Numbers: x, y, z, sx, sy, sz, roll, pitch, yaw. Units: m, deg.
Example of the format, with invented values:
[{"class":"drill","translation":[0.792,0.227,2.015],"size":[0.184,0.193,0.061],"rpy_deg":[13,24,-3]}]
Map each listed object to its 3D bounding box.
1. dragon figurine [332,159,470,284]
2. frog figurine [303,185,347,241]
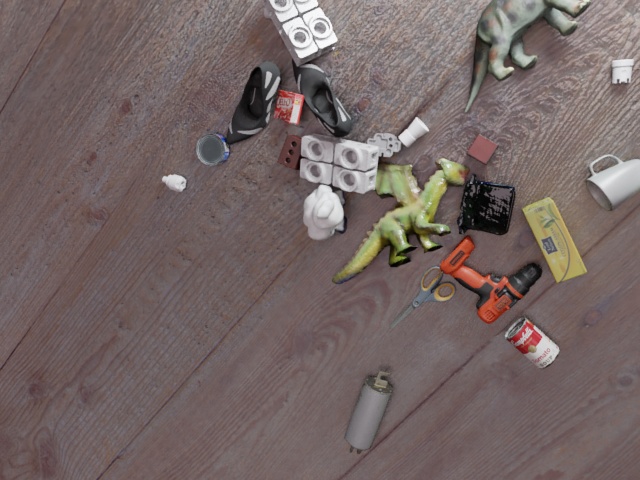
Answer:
[{"class":"dragon figurine","translation":[0.174,-0.068,1.249],"size":[0.408,0.121,0.246],"rpy_deg":[-23,73,17]},{"class":"frog figurine","translation":[0.004,-0.063,1.252],"size":[0.123,0.160,0.136],"rpy_deg":[20,103,15]}]
